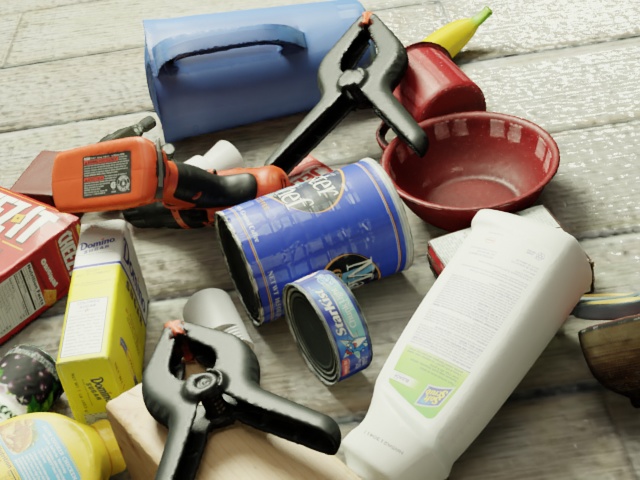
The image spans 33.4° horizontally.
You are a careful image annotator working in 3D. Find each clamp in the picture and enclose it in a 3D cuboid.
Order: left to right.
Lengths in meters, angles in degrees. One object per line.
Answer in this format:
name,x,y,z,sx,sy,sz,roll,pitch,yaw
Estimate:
clamp,-0.059,0.103,0.681,0.120,0.039,0.171,-13,36,-8
clamp,0.045,-0.142,1.023,0.165,0.036,0.210,-2,52,29

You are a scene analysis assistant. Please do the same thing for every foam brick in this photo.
foam brick,-0.266,-0.047,1.066,0.051,0.053,0.078,3,38,17

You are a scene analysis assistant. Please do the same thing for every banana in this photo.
banana,0.114,-0.202,1.173,0.037,0.070,0.197,43,54,8

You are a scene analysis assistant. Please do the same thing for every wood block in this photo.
wood block,-0.045,0.169,0.699,0.090,0.090,0.206,-30,41,-25

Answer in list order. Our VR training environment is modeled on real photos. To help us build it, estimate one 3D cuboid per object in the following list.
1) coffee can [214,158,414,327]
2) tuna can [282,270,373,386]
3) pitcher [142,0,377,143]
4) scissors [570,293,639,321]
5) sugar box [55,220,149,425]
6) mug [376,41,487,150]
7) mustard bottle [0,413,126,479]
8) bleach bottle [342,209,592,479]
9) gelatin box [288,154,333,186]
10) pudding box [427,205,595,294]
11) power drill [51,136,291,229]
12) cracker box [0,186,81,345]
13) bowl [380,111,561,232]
coffee can,-0.006,0.001,0.900,0.140,0.103,0.103,-20,38,-13
tuna can,0.005,0.067,0.825,0.033,0.086,0.086,-23,39,-20
pitcher,-0.065,-0.190,1.138,0.242,0.145,0.149,-11,35,-6
scissors,0.274,0.048,0.813,0.202,0.016,0.096,-3,3,10
sugar box,-0.170,0.070,0.856,0.048,0.093,0.176,-7,37,3
mug,0.105,-0.132,1.073,0.117,0.093,0.082,-43,44,7
mustard bottle,-0.211,0.172,0.743,0.191,0.058,0.096,-21,54,-31
bleach bottle,0.089,0.092,0.765,0.103,0.068,0.250,19,60,45
gelatin box,-0.026,-0.045,1.025,0.089,0.030,0.073,-29,41,-23
pudding box,0.157,0.022,0.888,0.113,0.039,0.090,-19,40,-7
power drill,-0.144,-0.044,0.940,0.185,0.057,0.187,-8,-7,30
cracker box,-0.337,0.036,0.958,0.164,0.072,0.213,20,46,33
bowl,0.138,-0.054,0.978,0.162,0.055,0.162,-7,37,5
